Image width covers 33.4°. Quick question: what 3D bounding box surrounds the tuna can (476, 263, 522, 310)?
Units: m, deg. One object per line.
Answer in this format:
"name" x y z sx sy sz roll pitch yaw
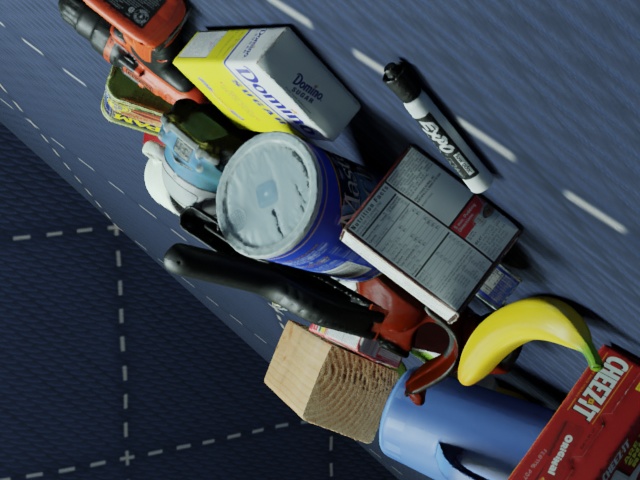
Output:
"tuna can" 0.125 0.021 0.894 0.086 0.034 0.086 37 -176 -3

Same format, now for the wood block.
"wood block" 0.008 0.166 1.281 0.090 0.090 0.206 23 178 -16

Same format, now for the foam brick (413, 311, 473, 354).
"foam brick" 0.111 0.089 1.136 0.078 0.051 0.053 15 -178 -24

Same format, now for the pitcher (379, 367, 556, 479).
"pitcher" 0.186 0.228 1.151 0.243 0.145 0.149 19 155 25

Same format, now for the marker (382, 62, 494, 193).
"marker" 0.082 -0.078 0.740 0.121 0.020 0.020 46 167 -30

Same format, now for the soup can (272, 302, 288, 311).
"soup can" -0.031 0.024 1.262 0.069 0.068 0.102 20 122 60

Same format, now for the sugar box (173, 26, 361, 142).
"sugar box" -0.049 -0.130 0.886 0.093 0.048 0.176 43 170 -27

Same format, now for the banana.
"banana" 0.175 0.087 0.940 0.037 0.069 0.198 11 165 -22

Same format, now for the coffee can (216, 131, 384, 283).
"coffee can" -0.004 -0.024 0.892 0.103 0.103 0.140 31 -171 36

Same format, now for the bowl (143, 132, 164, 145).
"bowl" -0.162 -0.096 1.275 0.162 0.055 0.162 50 172 9

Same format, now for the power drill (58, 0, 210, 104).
"power drill" -0.182 -0.205 1.001 0.184 0.057 0.188 35 171 4

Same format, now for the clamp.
"clamp" -0.040 0.030 0.939 0.209 0.036 0.164 23 -167 -15

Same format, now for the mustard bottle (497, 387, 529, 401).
"mustard bottle" 0.220 0.216 1.338 0.096 0.058 0.192 43 168 -11

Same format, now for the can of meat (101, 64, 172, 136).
"can of meat" -0.179 -0.152 1.137 0.102 0.057 0.084 18 169 -10

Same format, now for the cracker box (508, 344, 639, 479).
"cracker box" 0.251 0.212 0.953 0.072 0.164 0.213 29 165 36

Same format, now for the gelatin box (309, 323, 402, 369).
"gelatin box" 0.043 0.110 1.185 0.073 0.030 0.089 21 175 39

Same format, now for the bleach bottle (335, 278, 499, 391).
"bleach bottle" 0.113 0.100 1.226 0.250 0.068 0.103 42 168 -24

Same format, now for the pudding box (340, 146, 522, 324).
"pudding box" 0.086 -0.005 0.830 0.113 0.090 0.039 37 168 7
